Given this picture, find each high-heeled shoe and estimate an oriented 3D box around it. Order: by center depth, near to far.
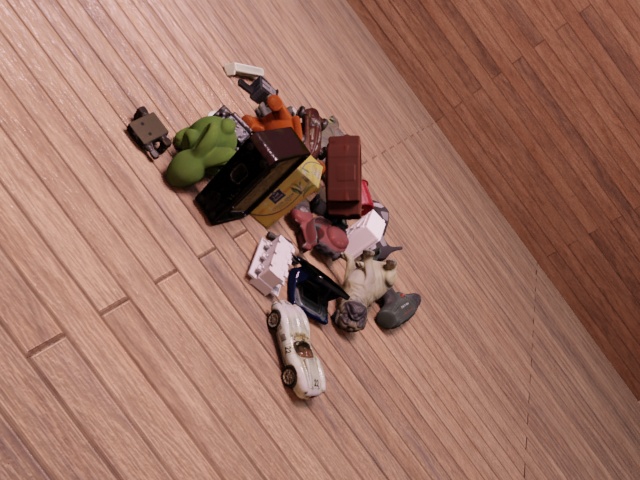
[{"bbox_3d":[0.144,-0.033,1.581,0.145,0.086,0.249,-5,44,-29],"label":"high-heeled shoe"}]

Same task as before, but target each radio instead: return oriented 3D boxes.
[{"bbox_3d":[-0.138,-0.124,1.072,0.073,0.229,0.131,54,32,8],"label":"radio"}]

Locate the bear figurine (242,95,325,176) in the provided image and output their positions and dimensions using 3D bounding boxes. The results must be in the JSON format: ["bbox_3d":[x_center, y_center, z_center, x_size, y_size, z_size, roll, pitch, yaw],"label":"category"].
[{"bbox_3d":[-0.084,-0.218,1.263,0.196,0.120,0.132,64,15,18],"label":"bear figurine"}]

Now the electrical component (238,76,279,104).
[{"bbox_3d":[-0.174,-0.429,1.533,0.119,0.048,0.075,35,33,-33],"label":"electrical component"}]

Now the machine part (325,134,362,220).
[{"bbox_3d":[0.062,-0.153,1.356,0.201,0.087,0.201,14,76,-82],"label":"machine part"}]

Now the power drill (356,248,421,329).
[{"bbox_3d":[0.181,0.128,1.442,0.207,0.086,0.232,61,31,-4],"label":"power drill"}]

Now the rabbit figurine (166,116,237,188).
[{"bbox_3d":[-0.234,-0.166,1.084,0.121,0.159,0.170,51,43,-25],"label":"rabbit figurine"}]

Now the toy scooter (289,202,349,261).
[{"bbox_3d":[-0.003,-0.004,1.303,0.183,0.075,0.135,34,34,-26],"label":"toy scooter"}]

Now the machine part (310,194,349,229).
[{"bbox_3d":[0.026,-0.080,1.468,0.138,0.039,0.084,23,50,-46],"label":"machine part"}]

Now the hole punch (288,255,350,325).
[{"bbox_3d":[-0.013,0.111,1.173,0.142,0.092,0.116,33,7,-29],"label":"hole punch"}]

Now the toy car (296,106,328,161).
[{"bbox_3d":[-0.020,-0.289,1.434,0.089,0.053,0.202,28,37,-24],"label":"toy car"}]

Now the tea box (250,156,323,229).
[{"bbox_3d":[-0.078,-0.114,1.209,0.068,0.169,0.098,42,32,-22],"label":"tea box"}]

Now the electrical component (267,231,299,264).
[{"bbox_3d":[-0.081,0.020,1.214,0.094,0.021,0.063,31,35,-34],"label":"electrical component"}]

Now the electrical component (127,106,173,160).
[{"bbox_3d":[-0.337,-0.212,1.067,0.102,0.045,0.078,48,58,-6],"label":"electrical component"}]

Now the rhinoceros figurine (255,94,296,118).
[{"bbox_3d":[-0.123,-0.337,1.475,0.112,0.073,0.190,45,31,-6],"label":"rhinoceros figurine"}]

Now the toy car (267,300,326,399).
[{"bbox_3d":[-0.045,0.205,1.033,0.073,0.056,0.202,17,46,-48],"label":"toy car"}]

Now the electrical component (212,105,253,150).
[{"bbox_3d":[-0.201,-0.233,1.197,0.115,0.134,0.058,44,72,-13],"label":"electrical component"}]

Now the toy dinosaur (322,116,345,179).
[{"bbox_3d":[-0.007,-0.245,1.534,0.198,0.105,0.471,34,39,-19],"label":"toy dinosaur"}]

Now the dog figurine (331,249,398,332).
[{"bbox_3d":[0.112,0.136,1.274,0.172,0.121,0.190,19,70,-29],"label":"dog figurine"}]
